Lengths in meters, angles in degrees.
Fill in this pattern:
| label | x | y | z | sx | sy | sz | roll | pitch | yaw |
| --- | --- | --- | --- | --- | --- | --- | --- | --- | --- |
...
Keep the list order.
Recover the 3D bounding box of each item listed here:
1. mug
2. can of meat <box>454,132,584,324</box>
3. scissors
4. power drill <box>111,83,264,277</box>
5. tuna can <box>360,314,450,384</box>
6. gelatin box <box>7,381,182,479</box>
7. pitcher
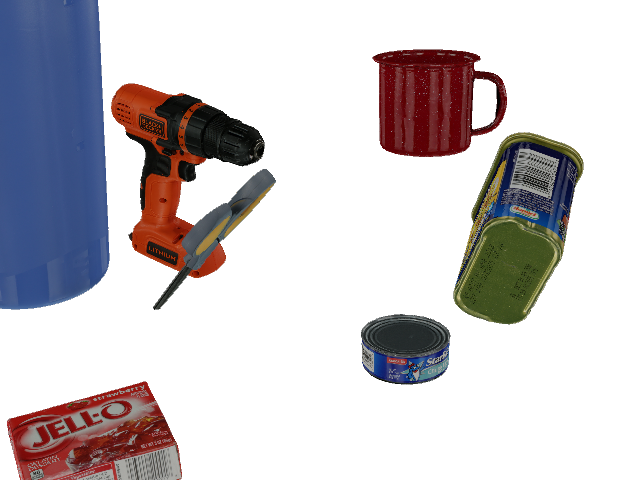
| label | x | y | z | sx | sy | sz | roll | pitch | yaw |
| --- | --- | --- | --- | --- | --- | --- | --- | --- | --- |
| mug | 0.104 | -0.120 | 0.934 | 0.117 | 0.081 | 0.093 | 3 | 18 | 11 |
| can of meat | 0.130 | -0.005 | 0.706 | 0.057 | 0.083 | 0.102 | 20 | -42 | 4 |
| scissors | -0.105 | 0.016 | 0.852 | 0.202 | 0.016 | 0.096 | -46 | -4 | 32 |
| power drill | -0.136 | -0.058 | 1.104 | 0.185 | 0.188 | 0.057 | 23 | 35 | 29 |
| tuna can | 0.082 | 0.105 | 1.031 | 0.086 | 0.034 | 0.086 | -1 | 22 | 0 |
| gelatin box | -0.135 | 0.122 | 0.631 | 0.089 | 0.030 | 0.073 | -13 | 27 | -18 |
| pitcher | -0.209 | -0.078 | 0.688 | 0.149 | 0.243 | 0.145 | -4 | 26 | -8 |
